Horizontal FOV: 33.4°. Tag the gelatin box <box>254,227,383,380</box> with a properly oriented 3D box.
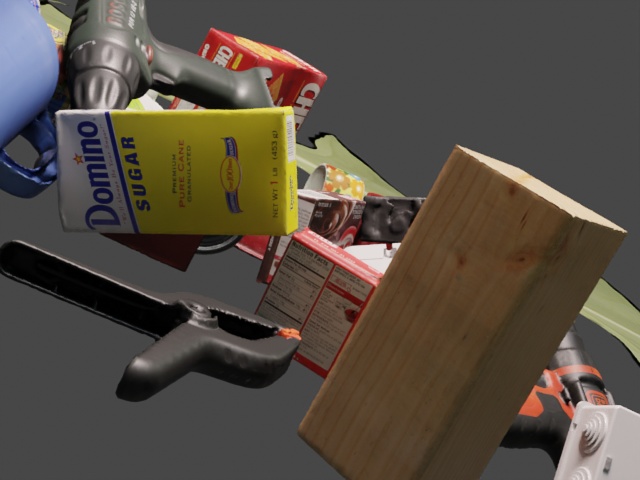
[{"bbox_3d":[-0.002,0.046,0.788,0.073,0.089,0.030,31,20,11],"label":"gelatin box"}]

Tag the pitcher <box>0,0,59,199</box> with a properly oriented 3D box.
[{"bbox_3d":[-0.261,-0.099,0.757,0.149,0.145,0.243,4,20,-6],"label":"pitcher"}]

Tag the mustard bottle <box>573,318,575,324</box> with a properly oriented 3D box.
[{"bbox_3d":[0.140,0.062,1.029,0.191,0.096,0.058,28,17,0],"label":"mustard bottle"}]

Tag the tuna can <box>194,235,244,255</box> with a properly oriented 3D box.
[{"bbox_3d":[-0.098,-0.031,0.910,0.086,0.086,0.034,25,15,-16],"label":"tuna can"}]

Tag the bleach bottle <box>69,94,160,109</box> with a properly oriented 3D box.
[{"bbox_3d":[-0.270,-0.132,1.009,0.250,0.068,0.103,9,29,-48],"label":"bleach bottle"}]

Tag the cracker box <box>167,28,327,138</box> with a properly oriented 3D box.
[{"bbox_3d":[-0.088,-0.134,1.176,0.072,0.164,0.213,34,13,16],"label":"cracker box"}]

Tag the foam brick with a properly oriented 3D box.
[{"bbox_3d":[-0.131,-0.018,0.861,0.078,0.051,0.053,26,13,-14],"label":"foam brick"}]

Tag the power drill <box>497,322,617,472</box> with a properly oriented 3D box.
[{"bbox_3d":[0.149,0.109,0.827,0.187,0.057,0.184,19,38,-25],"label":"power drill"}]

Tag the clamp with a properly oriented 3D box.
[{"bbox_3d":[-0.095,0.054,0.681,0.165,0.036,0.209,34,12,34],"label":"clamp"}]

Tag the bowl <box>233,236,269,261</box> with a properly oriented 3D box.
[{"bbox_3d":[-0.053,-0.026,1.069,0.162,0.055,0.162,26,13,-7],"label":"bowl"}]

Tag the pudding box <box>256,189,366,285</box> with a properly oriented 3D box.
[{"bbox_3d":[-0.006,0.001,0.965,0.039,0.090,0.113,21,9,25],"label":"pudding box"}]

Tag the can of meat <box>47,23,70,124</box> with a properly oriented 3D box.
[{"bbox_3d":[-0.262,-0.154,0.933,0.083,0.058,0.102,26,40,-31],"label":"can of meat"}]

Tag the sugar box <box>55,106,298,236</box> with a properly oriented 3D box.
[{"bbox_3d":[-0.106,-0.051,0.788,0.176,0.093,0.048,0,8,9],"label":"sugar box"}]

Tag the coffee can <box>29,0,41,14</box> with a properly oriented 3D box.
[{"bbox_3d":[-0.380,-0.250,1.147,0.103,0.103,0.140,30,12,10],"label":"coffee can"}]

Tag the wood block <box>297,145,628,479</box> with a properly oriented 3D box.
[{"bbox_3d":[0.085,0.058,0.656,0.090,0.206,0.090,36,15,34],"label":"wood block"}]

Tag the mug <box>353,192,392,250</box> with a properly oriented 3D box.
[{"bbox_3d":[0.063,0.003,1.138,0.117,0.081,0.093,19,15,-38],"label":"mug"}]
